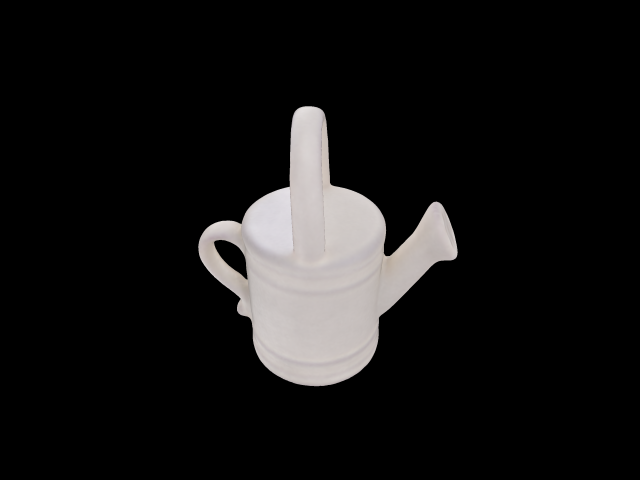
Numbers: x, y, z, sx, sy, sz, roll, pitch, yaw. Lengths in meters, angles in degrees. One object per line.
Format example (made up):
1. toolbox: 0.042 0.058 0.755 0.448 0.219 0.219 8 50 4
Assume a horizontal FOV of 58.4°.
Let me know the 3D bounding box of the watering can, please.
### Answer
1. watering can: 0.004 0.000 0.402 0.173 0.194 0.100 -11 38 -13
